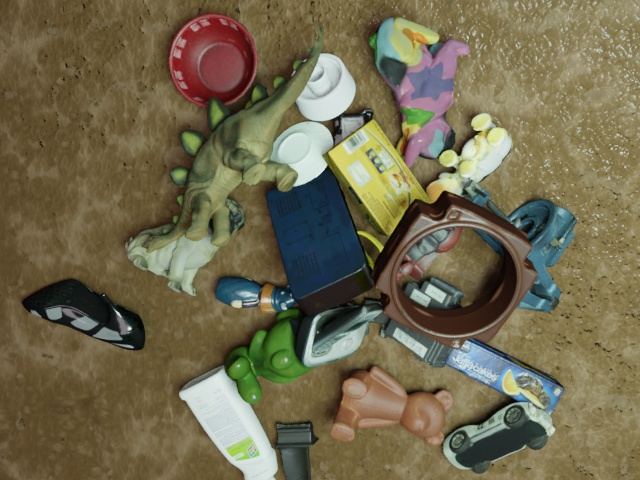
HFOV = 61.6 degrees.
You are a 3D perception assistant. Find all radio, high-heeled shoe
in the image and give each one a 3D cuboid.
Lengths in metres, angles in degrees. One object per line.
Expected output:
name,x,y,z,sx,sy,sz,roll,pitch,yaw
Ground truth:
radio,-0.002,-0.003,0.899,0.131,0.073,0.230,-23,56,6
high-heeled shoe,-0.457,0.156,1.049,0.249,0.086,0.145,-2,127,25

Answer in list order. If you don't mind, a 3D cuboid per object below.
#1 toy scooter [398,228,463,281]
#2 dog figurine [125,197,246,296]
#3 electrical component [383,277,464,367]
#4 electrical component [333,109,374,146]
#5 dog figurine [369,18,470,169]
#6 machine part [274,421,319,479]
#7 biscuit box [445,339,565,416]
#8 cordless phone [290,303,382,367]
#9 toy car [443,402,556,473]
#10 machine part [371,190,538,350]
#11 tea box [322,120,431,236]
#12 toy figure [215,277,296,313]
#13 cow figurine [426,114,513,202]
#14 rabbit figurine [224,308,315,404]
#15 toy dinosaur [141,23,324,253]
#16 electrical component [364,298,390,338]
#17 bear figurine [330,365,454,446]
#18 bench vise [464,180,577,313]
toy scooter,0.172,0.013,0.904,0.075,0.135,0.184,45,98,3
dog figurine,-0.248,-0.016,0.986,0.172,0.121,0.190,31,84,0
electrical component,0.190,0.134,0.926,0.115,0.058,0.134,34,102,38
electrical component,0.061,-0.168,0.946,0.075,0.048,0.119,-5,95,9
dog figurine,0.151,-0.233,0.893,0.191,0.108,0.219,15,102,-15
machine part,-0.042,0.413,1.019,0.084,0.039,0.138,-4,93,3
biscuit box,0.316,0.229,0.942,0.203,0.063,0.059,26,97,4
cordless phone,0.053,0.138,0.898,0.184,0.146,0.089,-36,66,39
toy car,0.306,0.341,0.932,0.073,0.056,0.202,45,118,-12
machine part,0.194,0.047,0.791,0.201,0.087,0.201,26,110,-7
tea box,0.093,-0.101,0.889,0.098,0.068,0.169,-35,99,-5
toy figure,-0.113,0.101,0.988,0.155,0.057,0.064,10,74,10
cow figurine,0.253,-0.121,0.911,0.167,0.098,0.068,-50,55,15
rabbit figurine,-0.102,0.223,0.965,0.170,0.159,0.121,-23,102,24
toy dinosaur,-0.134,-0.150,0.885,0.471,0.105,0.199,-42,61,9
electrical component,0.106,0.130,0.980,0.063,0.021,0.094,8,97,7
bear figurine,0.131,0.303,0.942,0.196,0.132,0.120,19,101,11
bench vise,0.308,0.004,0.883,0.240,0.129,0.223,41,91,-15
